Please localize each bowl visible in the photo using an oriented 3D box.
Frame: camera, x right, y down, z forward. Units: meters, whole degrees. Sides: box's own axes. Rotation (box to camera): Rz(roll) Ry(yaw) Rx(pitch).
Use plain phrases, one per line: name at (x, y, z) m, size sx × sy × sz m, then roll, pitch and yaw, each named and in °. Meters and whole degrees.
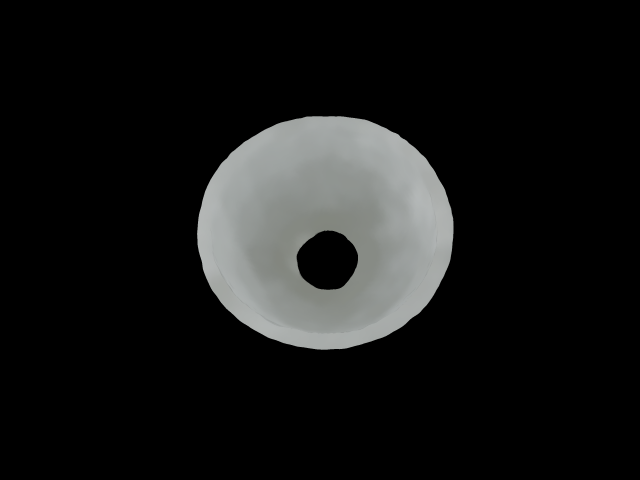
bowl at (0.004, 0.001, 0.400) m, size 0.167 × 0.075 × 0.167 m, roll 0°, pitch 67°, yaw 0°
